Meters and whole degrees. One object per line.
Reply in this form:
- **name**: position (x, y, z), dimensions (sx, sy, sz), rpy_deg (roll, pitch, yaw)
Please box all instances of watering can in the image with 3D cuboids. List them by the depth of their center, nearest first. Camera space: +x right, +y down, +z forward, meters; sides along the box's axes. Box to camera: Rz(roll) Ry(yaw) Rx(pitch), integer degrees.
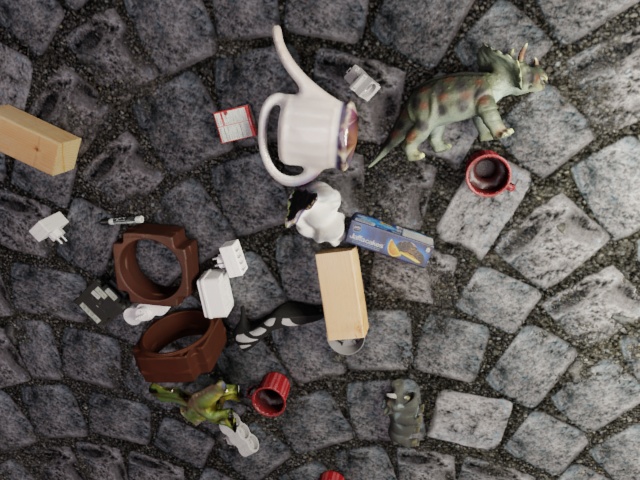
- **watering can**: position (-0.025, -0.280, 1.127), dimensions (0.224, 0.342, 0.105), rpy_deg (8, 20, 7)

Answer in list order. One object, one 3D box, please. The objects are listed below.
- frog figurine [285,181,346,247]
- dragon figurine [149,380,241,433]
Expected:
- **frog figurine**: position (0.004, -0.061, 1.216), dimensions (0.158, 0.136, 0.125), rpy_deg (26, 17, -39)
- **dragon figurine**: position (-0.335, 0.419, 1.355), dimensions (0.243, 0.125, 0.401), rpy_deg (5, -34, 3)
